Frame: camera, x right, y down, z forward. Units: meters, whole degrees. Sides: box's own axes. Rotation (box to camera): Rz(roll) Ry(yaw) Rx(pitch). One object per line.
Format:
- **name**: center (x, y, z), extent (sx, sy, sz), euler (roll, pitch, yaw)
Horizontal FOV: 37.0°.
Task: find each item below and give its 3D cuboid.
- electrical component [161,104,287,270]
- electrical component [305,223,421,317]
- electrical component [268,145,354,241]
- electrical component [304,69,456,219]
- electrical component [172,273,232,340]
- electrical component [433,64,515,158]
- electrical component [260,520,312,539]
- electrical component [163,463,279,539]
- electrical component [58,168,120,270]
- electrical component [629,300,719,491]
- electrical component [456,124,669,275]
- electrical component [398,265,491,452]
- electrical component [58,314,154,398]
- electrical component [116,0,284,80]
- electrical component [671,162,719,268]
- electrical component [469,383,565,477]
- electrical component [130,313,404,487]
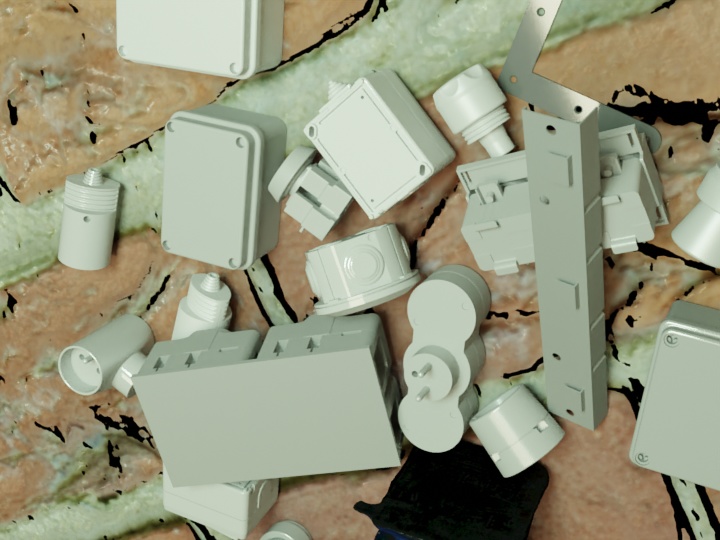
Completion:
- **electrical component**: center (-0.105, -0.064, 0.821), extent (0.078, 0.057, 0.113), euler (15, 113, 20)
- **electrical component**: center (0.000, 0.000, 0.783), extent (0.080, 0.080, 0.051), euler (-17, 94, 28)
- **electrical component**: center (-0.034, -0.060, 0.797), extent (0.055, 0.048, 0.066), euler (36, 120, 1)
- **electrical component**: center (0.012, -0.095, 0.754), extent (0.062, 0.061, 0.096), euler (-37, 90, 30)
- **electrical component**: center (-0.127, 0.039, 0.875), extent (0.043, 0.043, 0.081), euler (24, 116, 16)
- **electrical component**: center (0.081, -0.104, 0.729), extent (0.043, 0.043, 0.062), euler (-32, 94, 30)
- **electrical component**: center (-0.070, 0.244, 0.914), extent (0.045, 0.055, 0.045), euler (8, 111, 22)
- **electrical component**: center (-0.123, 0.179, 0.910), extent (0.096, 0.062, 0.061), euler (16, 120, 19)
- **electrical component**: center (-0.224, -0.046, 0.890), extent (0.043, 0.043, 0.081), euler (21, 115, 17)
- **electrical component**: center (0.246, 0.088, 0.713), extent (0.109, 0.056, 0.108), euler (15, 113, 19)
- **electrical component**: center (0.132, -0.042, 0.709), extent (0.121, 0.063, 0.078), euler (-11, 127, 27)
- **electrical component**: center (0.056, 0.071, 0.784), extent (0.052, 0.074, 0.138), euler (12, 112, 21)
- **electrical component**: center (-0.198, 0.081, 0.903), extent (0.079, 0.077, 0.043), euler (37, 119, 9)
- **electrical component**: center (-0.117, -0.186, 0.783), extent (0.113, 0.057, 0.078), euler (12, 113, 21)
- **electrical component**: center (0.231, -0.035, 0.683), extent (0.045, 0.045, 0.055), euler (30, 117, 12)
- **electrical component**: center (0.113, 0.116, 0.786), extent (0.055, 0.055, 0.047), euler (-38, 86, 30)
- **electrical component**: center (-0.066, 0.100, 0.832), extent (0.186, 0.060, 0.105), euler (-8, 116, 14)
